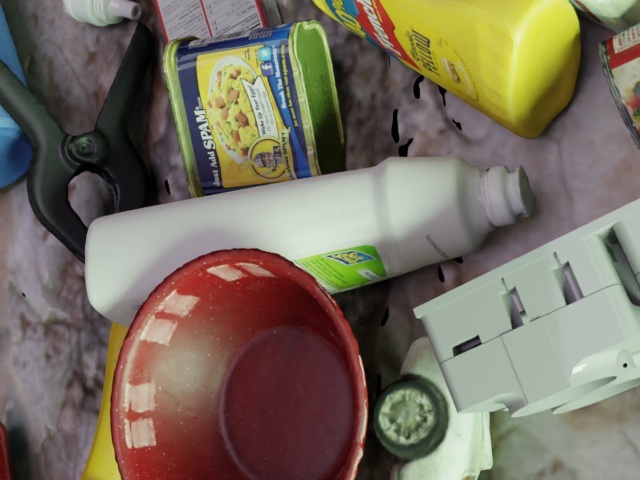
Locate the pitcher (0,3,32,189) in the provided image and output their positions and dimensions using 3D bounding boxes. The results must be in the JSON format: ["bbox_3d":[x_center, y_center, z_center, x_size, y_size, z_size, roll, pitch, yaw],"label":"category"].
[{"bbox_3d":[-0.299,-0.148,0.775,0.149,0.144,0.243,-47,62,49],"label":"pitcher"}]

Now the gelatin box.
[{"bbox_3d":[-0.063,-0.141,0.686,0.073,0.030,0.089,-26,70,25],"label":"gelatin box"}]

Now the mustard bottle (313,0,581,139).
[{"bbox_3d":[0.048,-0.132,0.576,0.192,0.096,0.058,38,79,31],"label":"mustard bottle"}]

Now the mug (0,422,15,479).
[{"bbox_3d":[-0.245,0.165,0.714,0.117,0.093,0.081,-52,48,55],"label":"mug"}]

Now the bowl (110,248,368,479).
[{"bbox_3d":[-0.033,0.087,0.554,0.162,0.055,0.162,-6,79,32],"label":"bowl"}]

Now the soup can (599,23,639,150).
[{"bbox_3d":[0.192,-0.085,0.497,0.102,0.068,0.068,-25,71,26],"label":"soup can"}]

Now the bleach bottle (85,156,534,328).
[{"bbox_3d":[-0.004,0.001,0.600,0.251,0.102,0.068,-12,70,24],"label":"bleach bottle"}]

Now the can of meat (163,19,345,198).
[{"bbox_3d":[-0.036,-0.075,0.627,0.084,0.057,0.102,-5,104,23],"label":"can of meat"}]

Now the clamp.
[{"bbox_3d":[-0.167,-0.062,0.702,0.120,0.039,0.171,-2,80,-10],"label":"clamp"}]

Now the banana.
[{"bbox_3d":[-0.140,0.136,0.691,0.070,0.037,0.198,27,98,31],"label":"banana"}]
